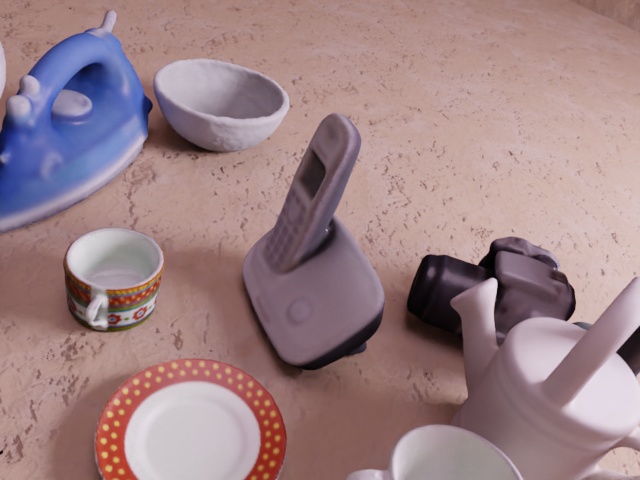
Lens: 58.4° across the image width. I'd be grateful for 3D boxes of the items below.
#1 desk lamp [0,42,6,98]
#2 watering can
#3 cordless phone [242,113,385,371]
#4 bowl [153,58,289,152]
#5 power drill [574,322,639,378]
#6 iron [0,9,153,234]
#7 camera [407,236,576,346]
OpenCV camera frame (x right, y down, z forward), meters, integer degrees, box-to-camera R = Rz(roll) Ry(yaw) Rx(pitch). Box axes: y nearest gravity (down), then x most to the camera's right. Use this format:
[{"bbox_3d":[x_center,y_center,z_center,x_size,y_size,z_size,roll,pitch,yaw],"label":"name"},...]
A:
[{"bbox_3d":[-0.295,-0.060,0.409,0.118,0.213,0.202,-1,40,-22],"label":"desk lamp"},{"bbox_3d":[0.166,0.099,0.409,0.172,0.194,0.101,26,38,11],"label":"watering can"},{"bbox_3d":[0.004,0.002,0.475,0.094,0.185,0.147,-7,43,-29],"label":"cordless phone"},{"bbox_3d":[-0.126,-0.159,0.719,0.167,0.075,0.167,11,37,-8],"label":"bowl"},{"bbox_3d":[0.306,0.047,0.519,0.075,0.208,0.230,25,38,11],"label":"power drill"},{"bbox_3d":[-0.258,-0.131,0.575,0.118,0.141,0.258,16,37,-2],"label":"iron"},{"bbox_3d":[0.162,0.046,0.552,0.136,0.101,0.143,20,37,3],"label":"camera"}]
